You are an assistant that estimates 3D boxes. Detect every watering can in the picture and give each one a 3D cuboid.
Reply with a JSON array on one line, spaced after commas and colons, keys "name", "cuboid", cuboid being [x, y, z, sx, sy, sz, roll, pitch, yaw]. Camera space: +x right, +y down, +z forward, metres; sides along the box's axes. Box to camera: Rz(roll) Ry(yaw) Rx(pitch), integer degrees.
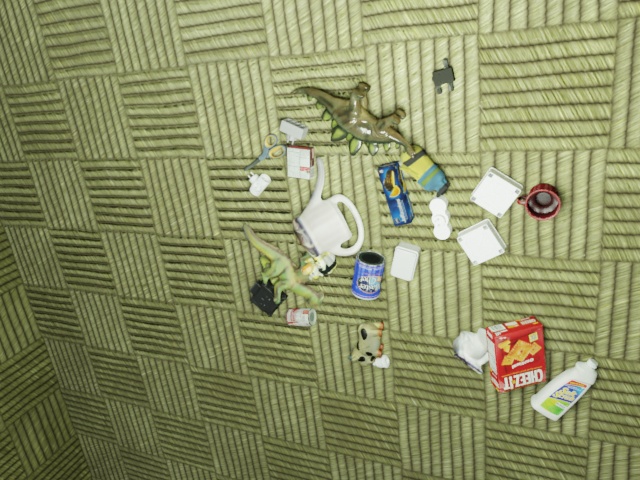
[{"name": "watering can", "cuboid": [0.005, -0.088, 1.752, 0.225, 0.104, 0.347, -30, 93, -4]}]

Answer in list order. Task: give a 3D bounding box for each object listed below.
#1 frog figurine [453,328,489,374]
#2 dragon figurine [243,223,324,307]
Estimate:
[{"name": "frog figurine", "cuboid": [0.531, 0.350, 1.731, 0.138, 0.121, 0.160, 36, 86, 13]}, {"name": "dragon figurine", "cuboid": [-0.107, 0.089, 1.924, 0.242, 0.124, 0.406, -21, 104, 13]}]
